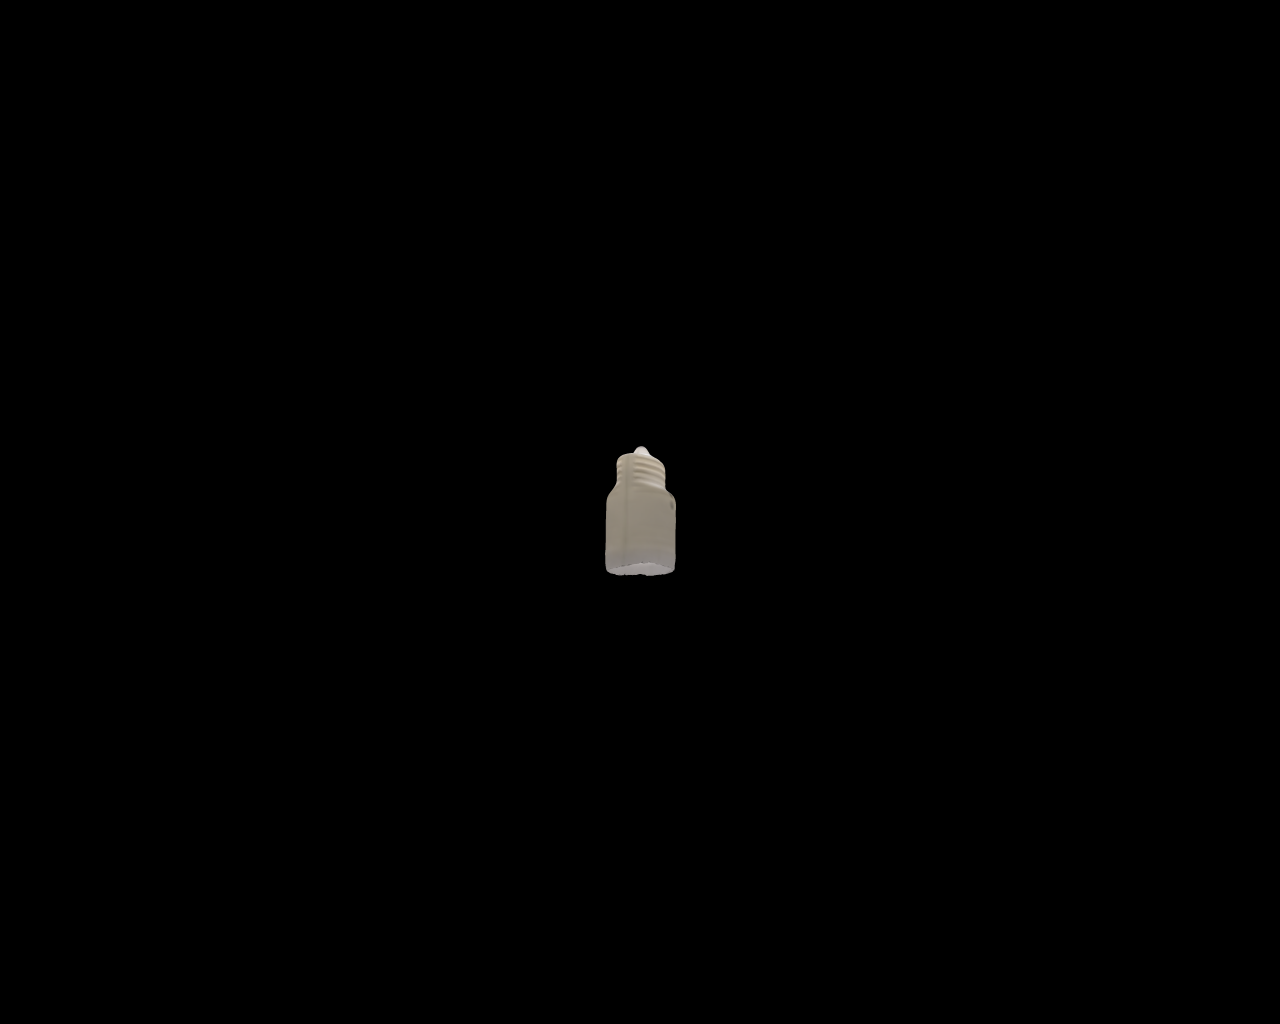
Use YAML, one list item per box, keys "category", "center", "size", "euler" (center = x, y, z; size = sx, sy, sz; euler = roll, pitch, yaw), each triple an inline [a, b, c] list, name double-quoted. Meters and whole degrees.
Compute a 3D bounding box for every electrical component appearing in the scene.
- category: "electrical component"
  center: [0.001, -0.003, 0.650]
  size: [0.043, 0.081, 0.043]
  euler: [0, -14, 0]
